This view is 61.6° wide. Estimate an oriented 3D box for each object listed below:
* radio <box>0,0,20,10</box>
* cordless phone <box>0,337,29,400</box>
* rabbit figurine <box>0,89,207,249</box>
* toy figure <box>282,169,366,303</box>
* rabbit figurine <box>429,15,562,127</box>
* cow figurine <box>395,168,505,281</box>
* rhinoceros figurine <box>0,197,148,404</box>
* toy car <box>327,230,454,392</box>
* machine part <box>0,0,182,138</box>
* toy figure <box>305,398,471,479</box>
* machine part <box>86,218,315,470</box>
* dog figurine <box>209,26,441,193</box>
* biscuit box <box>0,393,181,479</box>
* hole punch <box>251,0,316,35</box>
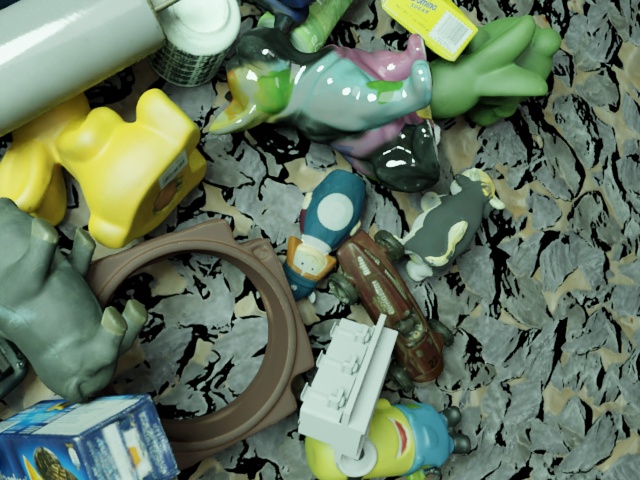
[{"bbox_3d":[-0.286,-0.188,0.436,0.229,0.131,0.073,-35,91,-20],"label":"radio"},{"bbox_3d":[-0.356,0.107,0.429,0.184,0.089,0.146,-32,99,-9],"label":"cordless phone"},{"bbox_3d":[-0.211,-0.079,0.488,0.173,0.122,0.162,39,82,0],"label":"rabbit figurine"},{"bbox_3d":[-0.003,-0.002,0.579,0.064,0.057,0.154,22,77,21],"label":"toy figure"},{"bbox_3d":[0.183,-0.179,0.609,0.170,0.159,0.121,-28,106,-27],"label":"rabbit figurine"},{"bbox_3d":[0.156,-0.030,0.620,0.068,0.098,0.167,45,72,-6],"label":"cow figurine"},{"bbox_3d":[-0.222,0.037,0.405,0.112,0.073,0.190,-44,92,1],"label":"rhinoceros figurine"},{"bbox_3d":[0.084,0.080,0.589,0.089,0.053,0.202,-39,116,-17],"label":"toy car"},{"bbox_3d":[-0.212,-0.147,0.417,0.243,0.079,0.079,-34,99,-11],"label":"machine part"},{"bbox_3d":[0.072,0.218,0.576,0.180,0.082,0.089,5,125,-29],"label":"toy figure"},{"bbox_3d":[-0.121,0.093,0.504,0.201,0.087,0.201,-21,95,-20],"label":"machine part"},{"bbox_3d":[0.005,-0.124,0.542,0.219,0.191,0.108,-4,43,13],"label":"dog figurine"},{"bbox_3d":[-0.194,0.162,0.412,0.059,0.203,0.062,-24,95,-49],"label":"biscuit box"},{"bbox_3d":[-0.033,-0.286,0.505,0.116,0.092,0.142,31,74,-9],"label":"hole punch"}]
